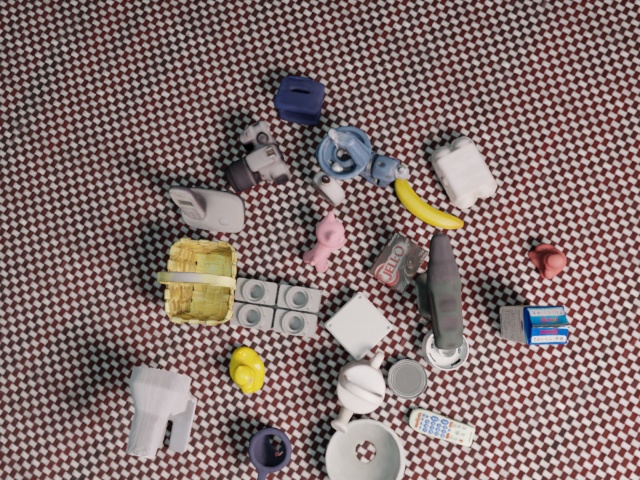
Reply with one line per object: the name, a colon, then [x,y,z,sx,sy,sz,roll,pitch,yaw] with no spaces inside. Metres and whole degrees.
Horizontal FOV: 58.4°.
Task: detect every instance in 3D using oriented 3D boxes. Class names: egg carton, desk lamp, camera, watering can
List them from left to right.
desk lamp: [-0.329,0.357,1.188,0.118,0.213,0.203,9,84,5]
camera: [-0.153,-0.180,1.291,0.137,0.101,0.143,-26,83,1]
watering can: [0.083,0.312,1.177,0.101,0.194,0.173,8,84,5]
egg carton: [0.318,-0.149,1.275,0.107,0.069,0.150,-28,83,0]

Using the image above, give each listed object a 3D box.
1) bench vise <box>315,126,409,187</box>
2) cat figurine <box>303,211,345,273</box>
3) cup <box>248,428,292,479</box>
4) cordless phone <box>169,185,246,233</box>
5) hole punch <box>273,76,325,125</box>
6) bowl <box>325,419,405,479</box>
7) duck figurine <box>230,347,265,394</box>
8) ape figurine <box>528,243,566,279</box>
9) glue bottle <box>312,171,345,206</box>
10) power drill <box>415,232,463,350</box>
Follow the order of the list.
bench vise: [0.088,-0.190,1.217,0.207,0.220,0.121,1,84,4]
cat figurine: [0.012,0.004,1.253,0.067,0.118,0.128,31,87,7]
cup: [-0.104,0.453,1.224,0.091,0.095,0.118,15,85,5]
cordless phone: [-0.244,-0.075,1.243,0.147,0.185,0.094,5,84,4]
hole punch: [-0.047,-0.325,1.305,0.108,0.091,0.101,10,85,5]
bowl: [0.096,0.461,1.221,0.167,0.075,0.167,0,84,4]
duck figurine: [-0.165,0.287,1.250,0.077,0.086,0.104,-17,83,2]
ape figurine: [0.497,0.045,1.232,0.076,0.092,0.078,8,84,5]
glue bottle: [0.015,-0.118,1.238,0.078,0.173,0.037,38,88,7]
power drill: [0.246,0.107,1.182,0.075,0.208,0.230,-7,83,3]
